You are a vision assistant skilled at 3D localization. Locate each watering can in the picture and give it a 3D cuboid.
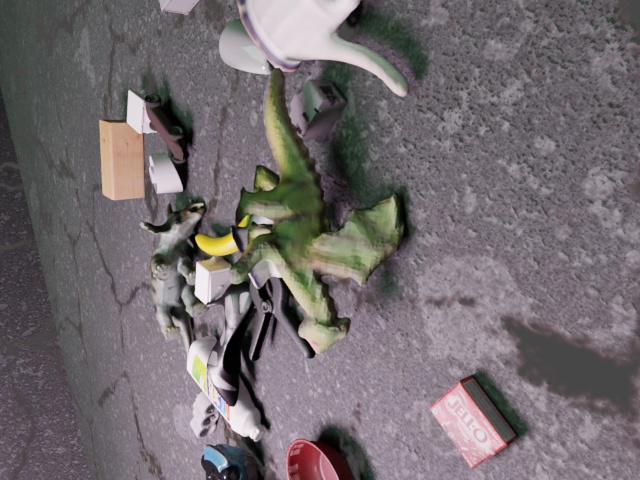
[{"bbox_3d":[-0.009,-0.320,0.740,0.105,0.349,0.221,-18,-8,-39],"label":"watering can"}]

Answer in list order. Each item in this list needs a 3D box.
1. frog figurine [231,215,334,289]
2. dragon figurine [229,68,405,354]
[{"bbox_3d":[-0.049,0.001,0.868,0.159,0.138,0.122,-18,-11,14],"label":"frog figurine"},{"bbox_3d":[0.002,-0.038,0.745,0.243,0.409,0.122,10,3,10],"label":"dragon figurine"}]
